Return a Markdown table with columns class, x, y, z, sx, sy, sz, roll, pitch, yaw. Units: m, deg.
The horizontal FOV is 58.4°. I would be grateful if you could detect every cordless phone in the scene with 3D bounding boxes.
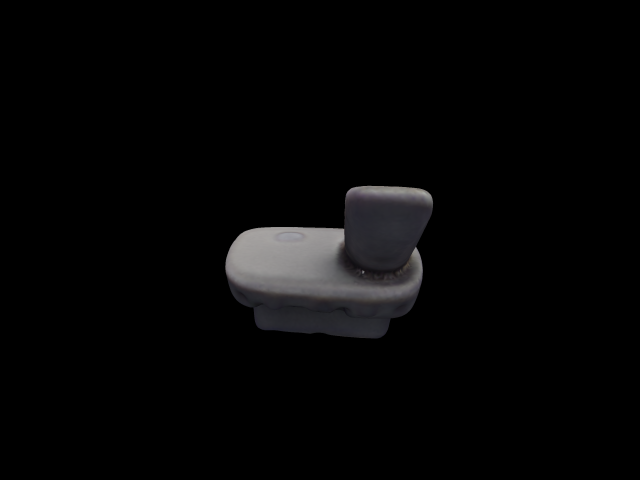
| class | x | y | z | sx | sy | sz | roll | pitch | yaw |
| --- | --- | --- | --- | --- | --- | --- | --- | --- | --- |
| cordless phone | 0.004 | 0.001 | 0.400 | 0.147 | 0.185 | 0.094 | 0 | 66 | 0 |
